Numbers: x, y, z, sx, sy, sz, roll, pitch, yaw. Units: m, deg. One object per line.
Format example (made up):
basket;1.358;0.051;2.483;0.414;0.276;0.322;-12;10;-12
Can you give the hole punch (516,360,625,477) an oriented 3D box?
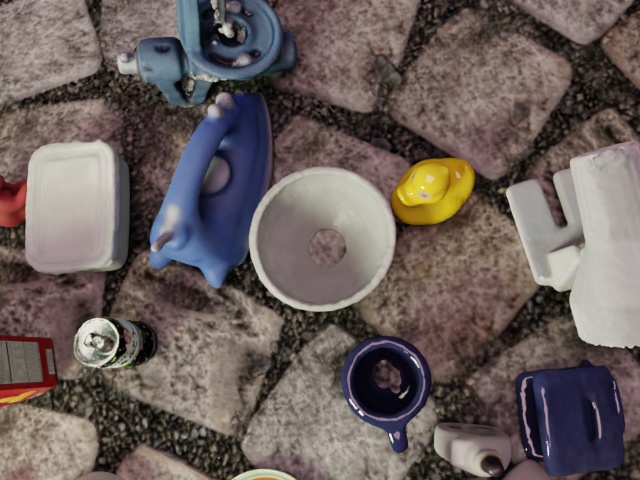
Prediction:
hole punch;0.265;0.183;0.596;0.101;0.091;0.109;-6;78;6

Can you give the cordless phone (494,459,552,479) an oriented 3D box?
cordless phone;0.219;0.296;0.530;0.094;0.185;0.147;-34;77;-1

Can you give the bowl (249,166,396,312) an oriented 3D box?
bowl;0.006;0.002;0.670;0.167;0.075;0.167;-1;79;7

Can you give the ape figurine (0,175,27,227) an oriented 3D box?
ape figurine;-0.405;-0.060;0.722;0.077;0.092;0.076;28;83;11

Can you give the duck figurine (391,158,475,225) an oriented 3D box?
duck figurine;0.132;-0.065;0.662;0.104;0.086;0.077;-27;77;1

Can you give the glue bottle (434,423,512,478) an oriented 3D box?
glue bottle;0.156;0.209;0.561;0.078;0.173;0.037;4;79;8

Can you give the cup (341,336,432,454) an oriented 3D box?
cup;0.075;0.164;0.620;0.091;0.095;0.118;-14;78;4

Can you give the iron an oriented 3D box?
iron;-0.127;-0.083;0.668;0.118;0.141;0.258;16;81;10

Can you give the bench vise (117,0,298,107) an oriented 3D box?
bench vise;-0.138;-0.229;0.658;0.207;0.220;0.121;-30;77;0

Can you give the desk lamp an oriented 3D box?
desk lamp;0.276;0.002;0.567;0.118;0.213;0.203;-17;77;4
